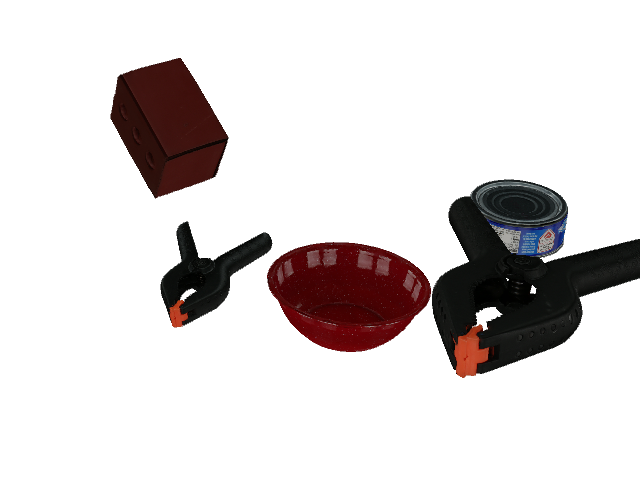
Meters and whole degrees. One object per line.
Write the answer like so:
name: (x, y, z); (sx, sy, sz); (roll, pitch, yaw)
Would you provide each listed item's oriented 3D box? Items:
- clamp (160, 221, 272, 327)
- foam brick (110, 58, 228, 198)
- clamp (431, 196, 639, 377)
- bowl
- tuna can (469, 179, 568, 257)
clamp: (-0.126, 0.036, 1.241); (0.120, 0.039, 0.171); (-2, 39, 12)
foam brick: (-0.109, -0.081, 0.764); (0.051, 0.078, 0.053); (-21, -21, -27)
clamp: (0.125, 0.025, 0.710); (0.165, 0.036, 0.209); (15, 31, 31)
bowl: (0.027, 0.063, 1.059); (0.162, 0.055, 0.162); (3, 28, -2)
tuna can: (0.168, -0.020, 0.917); (0.086, 0.034, 0.086); (2, 30, -1)
